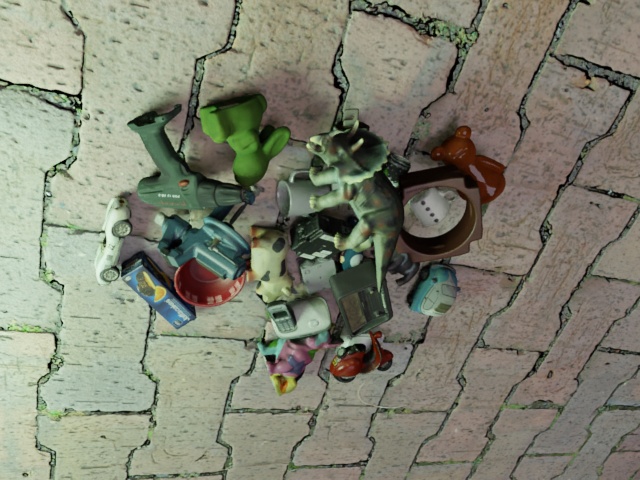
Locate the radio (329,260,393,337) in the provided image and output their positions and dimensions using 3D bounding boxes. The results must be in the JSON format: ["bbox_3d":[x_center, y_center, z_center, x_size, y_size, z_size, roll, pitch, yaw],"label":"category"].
[{"bbox_3d":[0.109,0.152,1.370,0.131,0.073,0.229,-23,145,-3],"label":"radio"}]

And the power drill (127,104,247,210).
[{"bbox_3d":[-0.268,-0.153,1.042,0.232,0.086,0.207,-4,125,23],"label":"power drill"}]

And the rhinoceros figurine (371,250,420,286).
[{"bbox_3d":[0.194,0.032,1.355,0.112,0.073,0.190,-33,126,7],"label":"rhinoceros figurine"}]

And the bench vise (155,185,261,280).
[{"bbox_3d":[-0.222,-0.032,1.137,0.240,0.224,0.128,-55,159,-20],"label":"bench vise"}]

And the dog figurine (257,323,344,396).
[{"bbox_3d":[-0.043,0.304,1.439,0.219,0.109,0.191,-21,125,-7],"label":"dog figurine"}]

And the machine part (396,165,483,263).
[{"bbox_3d":[0.257,-0.059,1.214,0.202,0.087,0.200,-10,119,6],"label":"machine part"}]

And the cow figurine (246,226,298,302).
[{"bbox_3d":[-0.112,0.064,1.274,0.127,0.086,0.194,2,121,-12],"label":"cow figurine"}]

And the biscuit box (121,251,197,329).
[{"bbox_3d":[-0.368,0.119,1.237,0.063,0.059,0.202,-32,126,4],"label":"biscuit box"}]

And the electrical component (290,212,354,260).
[{"bbox_3d":[-0.003,-0.004,1.251,0.115,0.058,0.134,19,144,-37],"label":"electrical component"}]

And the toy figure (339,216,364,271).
[{"bbox_3d":[0.083,0.015,1.321,0.064,0.058,0.154,-37,139,-46],"label":"toy figure"}]

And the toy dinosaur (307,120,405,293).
[{"bbox_3d":[0.102,-0.074,1.115,0.192,0.131,0.404,-22,118,28],"label":"toy dinosaur"}]

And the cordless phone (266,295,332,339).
[{"bbox_3d":[-0.053,0.170,1.303,0.147,0.089,0.184,-12,154,3],"label":"cordless phone"}]

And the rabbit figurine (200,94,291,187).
[{"bbox_3d":[-0.147,-0.196,1.074,0.159,0.121,0.170,-26,119,-25],"label":"rabbit figurine"}]

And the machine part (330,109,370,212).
[{"bbox_3d":[0.065,-0.170,1.179,0.079,0.079,0.242,-6,123,-14],"label":"machine part"}]

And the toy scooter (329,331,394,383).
[{"bbox_3d":[0.114,0.304,1.436,0.184,0.075,0.135,-9,125,-16],"label":"toy scooter"}]

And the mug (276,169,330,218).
[{"bbox_3d":[-0.033,-0.107,1.193,0.107,0.081,0.109,-6,116,-28],"label":"mug"}]

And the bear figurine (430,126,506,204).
[{"bbox_3d":[0.343,-0.175,1.261,0.195,0.132,0.120,42,102,-16],"label":"bear figurine"}]

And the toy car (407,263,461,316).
[{"bbox_3d":[0.313,0.149,1.455,0.109,0.103,0.161,19,113,-27],"label":"toy car"}]

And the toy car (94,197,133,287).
[{"bbox_3d":[-0.438,0.006,1.132,0.056,0.074,0.201,11,118,-28],"label":"toy car"}]
